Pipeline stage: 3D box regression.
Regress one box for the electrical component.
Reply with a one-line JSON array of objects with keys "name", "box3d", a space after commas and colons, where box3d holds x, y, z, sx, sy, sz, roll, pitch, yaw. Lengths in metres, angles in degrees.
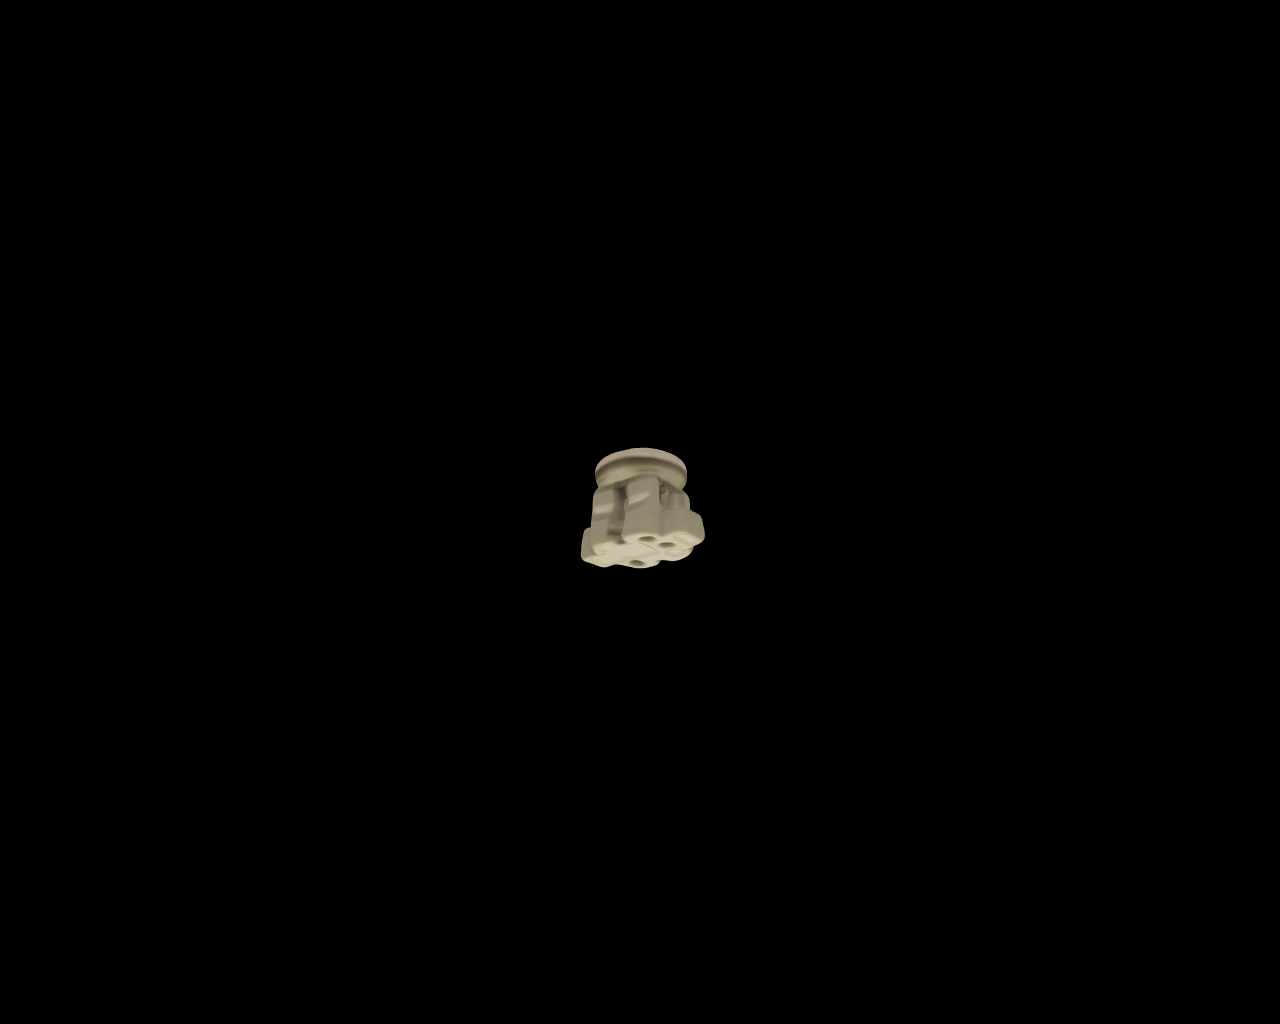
[{"name": "electrical component", "box3d": [0.001, -0.003, 0.650, 0.078, 0.057, 0.058, -16, -27, 34]}]
